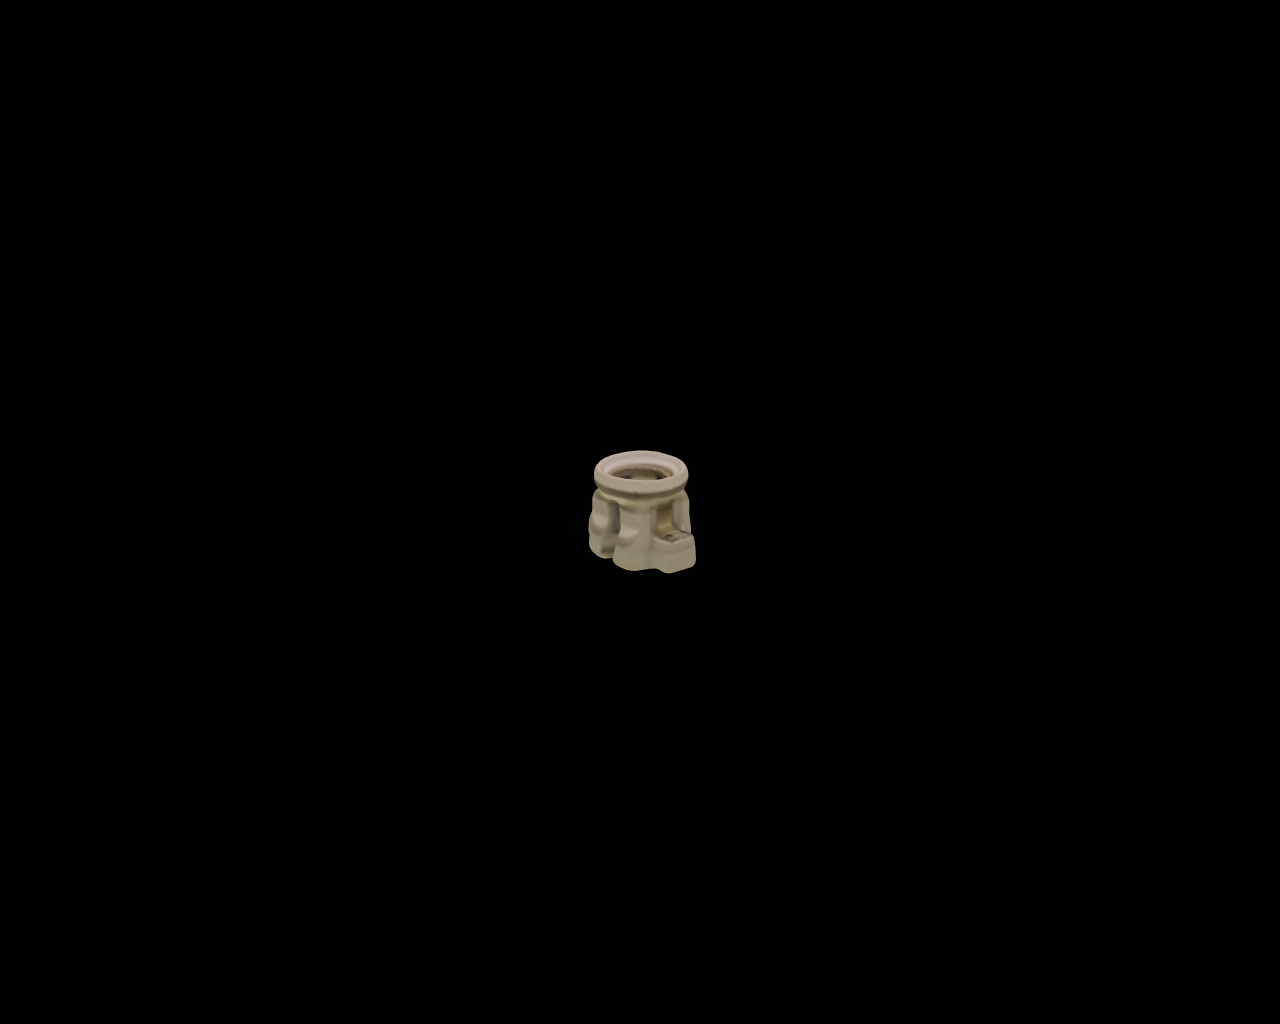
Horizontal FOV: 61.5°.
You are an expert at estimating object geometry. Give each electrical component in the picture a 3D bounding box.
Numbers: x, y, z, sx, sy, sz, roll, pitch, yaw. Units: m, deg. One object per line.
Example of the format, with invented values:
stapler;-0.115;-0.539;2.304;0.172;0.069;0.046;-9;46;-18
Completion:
electrical component;0.001;-0.003;0.650;0.058;0.056;0.078;-17;28;-37
